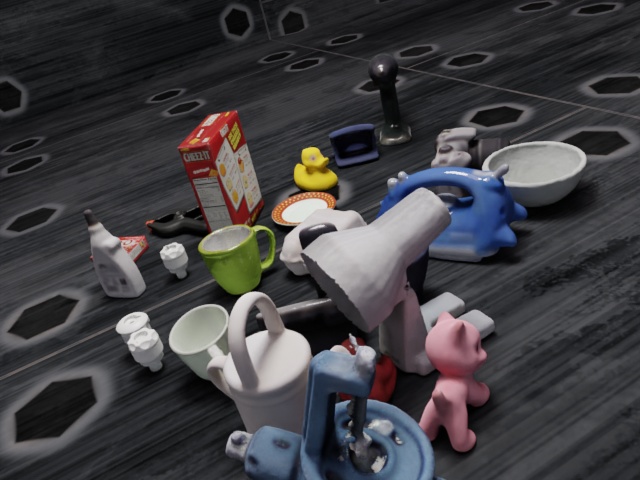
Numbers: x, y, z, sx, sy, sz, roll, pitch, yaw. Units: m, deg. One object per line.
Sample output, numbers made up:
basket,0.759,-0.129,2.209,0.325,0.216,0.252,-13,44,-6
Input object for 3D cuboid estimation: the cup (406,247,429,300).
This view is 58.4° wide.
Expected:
cup,0.102,0.048,0.823,0.117,0.095,0.092,-5,31,17

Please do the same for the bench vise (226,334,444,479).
bench vise,0.003,0.186,0.510,0.207,0.220,0.121,-11,30,6

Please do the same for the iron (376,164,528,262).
iron,0.188,-0.057,0.916,0.257,0.142,0.119,4,35,29

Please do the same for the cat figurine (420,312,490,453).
cat figurine,0.143,0.142,0.625,0.067,0.118,0.128,2,34,27

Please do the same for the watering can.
watering can,-0.047,0.142,0.632,0.172,0.194,0.101,-13,30,3

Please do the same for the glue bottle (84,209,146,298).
glue bottle,-0.366,0.023,0.993,0.078,0.173,0.037,-1,33,23

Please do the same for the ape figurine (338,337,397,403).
ape figurine,0.048,0.153,0.674,0.077,0.092,0.076,-6,31,15

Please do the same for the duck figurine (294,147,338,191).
duck figurine,-0.016,-0.158,1.231,0.104,0.086,0.078,14,41,40

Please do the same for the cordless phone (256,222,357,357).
cordless phone,-0.022,0.062,0.764,0.147,0.185,0.094,-15,30,0

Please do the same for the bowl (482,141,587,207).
bowl,0.366,-0.103,0.982,0.167,0.075,0.167,-11,30,7

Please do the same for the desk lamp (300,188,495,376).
desk lamp,0.095,0.055,0.696,0.203,0.214,0.117,-27,32,-20

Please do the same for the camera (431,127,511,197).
camera,0.286,-0.155,1.078,0.136,0.101,0.143,-2,32,21

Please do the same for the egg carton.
egg carton,0.009,0.003,0.965,0.107,0.069,0.150,9,37,35

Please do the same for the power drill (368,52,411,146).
power drill,0.159,-0.333,1.324,0.075,0.209,0.229,-9,31,10

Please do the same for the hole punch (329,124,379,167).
hole punch,0.073,-0.229,1.305,0.108,0.091,0.101,-13,30,3
